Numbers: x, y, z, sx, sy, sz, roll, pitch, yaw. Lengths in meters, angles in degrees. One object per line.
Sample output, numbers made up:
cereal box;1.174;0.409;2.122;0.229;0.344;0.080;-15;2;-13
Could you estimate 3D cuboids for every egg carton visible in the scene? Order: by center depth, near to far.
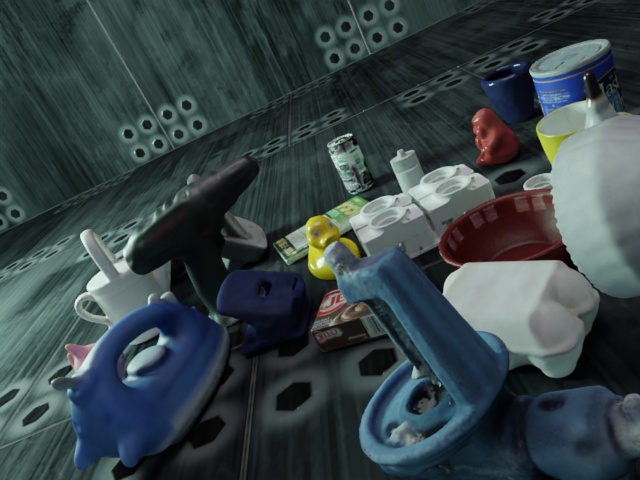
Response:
egg carton;0.171;0.070;0.526;0.149;0.069;0.107;-5;31;43

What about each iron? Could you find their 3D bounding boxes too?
iron;-0.204;0.142;0.691;0.118;0.142;0.258;-15;25;28

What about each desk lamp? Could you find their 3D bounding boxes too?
desk lamp;0.270;0.012;0.351;0.202;0.214;0.118;1;35;49

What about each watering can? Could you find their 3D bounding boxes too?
watering can;-0.316;0.061;0.930;0.173;0.194;0.100;-40;26;-30

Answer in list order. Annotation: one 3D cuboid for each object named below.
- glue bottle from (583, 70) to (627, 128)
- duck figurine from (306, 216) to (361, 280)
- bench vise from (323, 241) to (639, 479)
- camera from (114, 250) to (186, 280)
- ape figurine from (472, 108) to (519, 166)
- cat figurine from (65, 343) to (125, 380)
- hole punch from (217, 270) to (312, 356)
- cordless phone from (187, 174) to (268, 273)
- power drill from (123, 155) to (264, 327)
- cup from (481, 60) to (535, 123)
glue bottle;0.307;-0.100;0.610;0.078;0.173;0.037;-35;24;-19
duck figurine;0.008;0.003;0.837;0.077;0.086;0.104;-33;23;-14
bench vise;0.101;0.083;0.373;0.207;0.220;0.121;-15;25;26
camera;-0.325;0.057;1.073;0.137;0.101;0.143;-29;22;-4
ape figurine;0.270;-0.166;0.909;0.076;0.092;0.078;-13;26;31
cat figurine;-0.294;0.174;0.755;0.127;0.118;0.067;-2;33;46
hole punch;-0.070;0.079;0.749;0.101;0.091;0.108;-21;23;14
cordless phone;-0.172;-0.047;1.018;0.094;0.185;0.147;-28;22;-3
power drill;-0.151;0.013;0.830;0.229;0.209;0.075;-27;22;-1
cup;0.352;-0.267;1.038;0.091;0.095;0.118;-9;28;37
